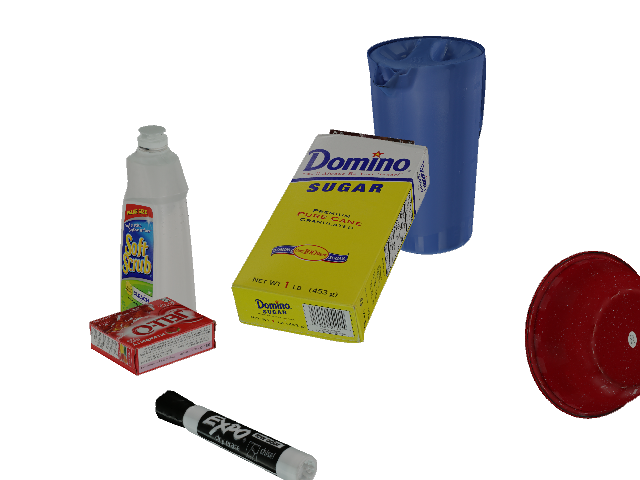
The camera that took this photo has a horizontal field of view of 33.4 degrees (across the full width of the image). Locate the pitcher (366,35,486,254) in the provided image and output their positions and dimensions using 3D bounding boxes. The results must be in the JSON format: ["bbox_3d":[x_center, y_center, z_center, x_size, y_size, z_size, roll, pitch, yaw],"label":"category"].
[{"bbox_3d":[0.132,-0.115,1.260,0.149,0.243,0.145,-4,25,-2],"label":"pitcher"}]

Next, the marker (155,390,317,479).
[{"bbox_3d":[-0.053,0.114,0.627,0.121,0.020,0.020,17,10,37],"label":"marker"}]

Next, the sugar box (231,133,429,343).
[{"bbox_3d":[0.012,-0.008,0.781,0.093,0.176,0.048,9,-42,18],"label":"sugar box"}]

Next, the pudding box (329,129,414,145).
[{"bbox_3d":[0.042,-0.063,1.070,0.090,0.039,0.113,9,38,6],"label":"pudding box"}]

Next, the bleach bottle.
[{"bbox_3d":[-0.181,-0.004,1.161,0.067,0.251,0.103,-19,32,-36],"label":"bleach bottle"}]

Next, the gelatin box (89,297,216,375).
[{"bbox_3d":[-0.149,0.083,0.952,0.089,0.030,0.073,-17,27,-40],"label":"gelatin box"}]

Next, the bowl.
[{"bbox_3d":[0.273,0.091,1.002,0.161,0.162,0.055,0,0,-27],"label":"bowl"}]
